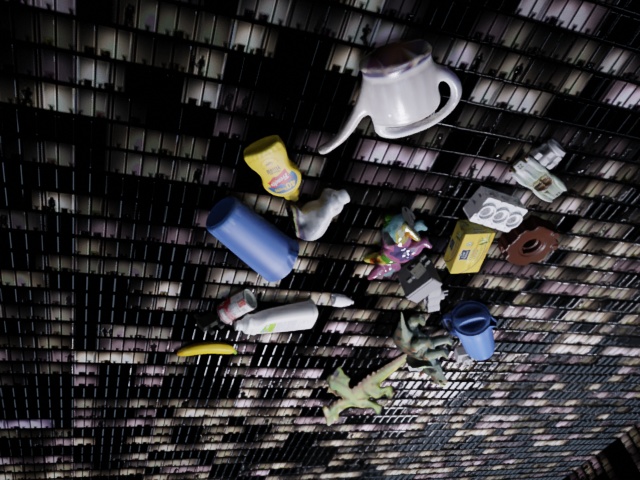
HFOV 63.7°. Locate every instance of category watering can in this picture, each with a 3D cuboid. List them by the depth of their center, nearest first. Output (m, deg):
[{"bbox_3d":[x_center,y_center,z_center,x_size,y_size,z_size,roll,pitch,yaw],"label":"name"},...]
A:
[{"bbox_3d":[0.139,-0.310,1.131,0.347,0.106,0.219,-17,133,5],"label":"watering can"}]

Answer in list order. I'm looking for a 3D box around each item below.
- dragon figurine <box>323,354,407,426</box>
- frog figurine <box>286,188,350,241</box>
[{"bbox_3d":[0.145,0.552,1.964,0.241,0.124,0.405,22,108,-22],"label":"dragon figurine"},{"bbox_3d":[0.004,-0.067,1.327,0.160,0.124,0.136,-14,168,-11],"label":"frog figurine"}]
